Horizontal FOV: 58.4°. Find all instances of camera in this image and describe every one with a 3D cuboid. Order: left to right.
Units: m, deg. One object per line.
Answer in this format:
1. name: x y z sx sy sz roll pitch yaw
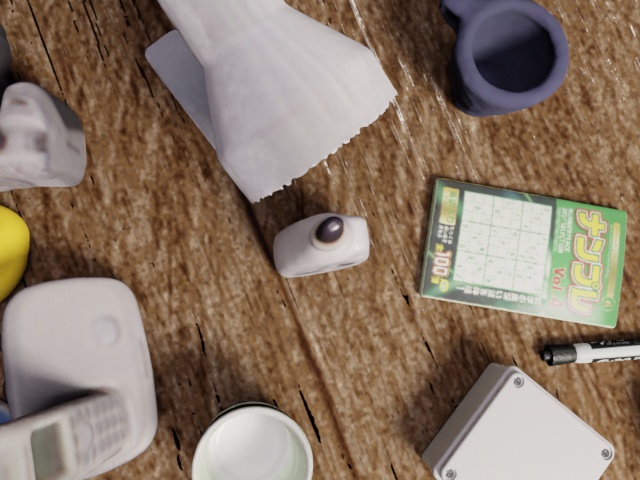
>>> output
1. camera: -0.271 -0.112 0.449 0.143 0.100 0.137 -1 83 -4

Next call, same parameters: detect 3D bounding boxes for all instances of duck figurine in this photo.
1. duck figurine: -0.282 0.016 0.441 0.077 0.086 0.105 31 82 0

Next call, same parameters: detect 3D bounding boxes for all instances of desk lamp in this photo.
1. desk lamp: -0.054 -0.121 0.409 0.118 0.213 0.203 -39 87 -7

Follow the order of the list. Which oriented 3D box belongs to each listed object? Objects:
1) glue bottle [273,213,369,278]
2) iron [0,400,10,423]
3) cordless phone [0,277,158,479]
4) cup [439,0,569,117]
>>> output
1. glue bottle: 0.004 0.001 0.419 0.078 0.173 0.037 -9 84 -5
2. iron: -0.359 0.148 0.392 0.258 0.141 0.119 -3 84 -4
3. cordless phone: -0.180 0.098 0.389 0.094 0.185 0.147 -14 84 -5
4. cup: 0.137 -0.151 0.486 0.118 0.095 0.092 44 83 2
